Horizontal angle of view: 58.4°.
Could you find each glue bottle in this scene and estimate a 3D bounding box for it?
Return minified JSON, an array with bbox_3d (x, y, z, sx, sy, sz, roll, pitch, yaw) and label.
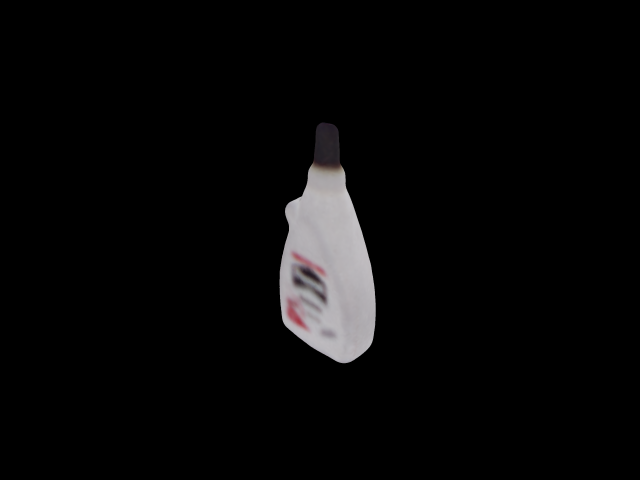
[{"bbox_3d":[0.004,0.001,0.400,0.077,0.173,0.037,24,39,35],"label":"glue bottle"}]
